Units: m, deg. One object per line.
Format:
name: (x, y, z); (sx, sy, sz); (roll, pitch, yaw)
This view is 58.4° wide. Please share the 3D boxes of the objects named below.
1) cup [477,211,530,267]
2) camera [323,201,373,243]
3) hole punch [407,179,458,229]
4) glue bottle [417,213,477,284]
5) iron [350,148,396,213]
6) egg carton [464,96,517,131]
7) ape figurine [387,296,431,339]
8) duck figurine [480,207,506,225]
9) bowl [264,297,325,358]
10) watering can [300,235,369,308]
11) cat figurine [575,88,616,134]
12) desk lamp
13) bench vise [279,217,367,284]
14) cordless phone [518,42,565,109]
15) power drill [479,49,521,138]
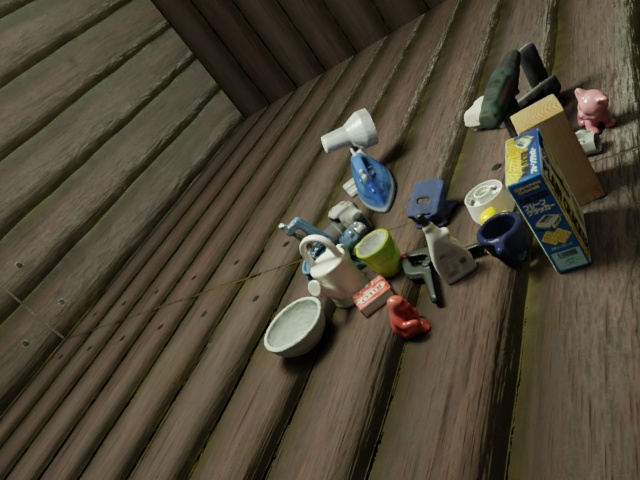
cup: (0.362, 0.014, 1.099); (0.091, 0.095, 0.118); (-25, 28, 29)
camera: (0.056, -0.043, 1.633); (0.137, 0.101, 0.143); (-42, 24, -6)
hole punch: (0.270, -0.090, 1.420); (0.108, 0.091, 0.101); (-3, 42, 53)
glue bottle: (0.248, 0.010, 1.173); (0.078, 0.173, 0.037); (-33, 25, 14)
iron: (0.144, -0.186, 1.707); (0.118, 0.142, 0.258); (-34, 24, 11)
egg carton: (0.481, -0.361, 1.620); (0.107, 0.069, 0.150); (-48, 25, -19)
ape figurine: (0.167, 0.149, 1.146); (0.076, 0.092, 0.078); (-24, 28, 30)
duck figurine: (0.365, -0.031, 1.185); (0.077, 0.086, 0.105); (-7, 40, 51)
bowl: (-0.046, 0.219, 1.352); (0.167, 0.075, 0.167); (-32, 25, 17)
watering can: (0.026, 0.068, 1.364); (0.100, 0.194, 0.173); (-31, 25, 18)
cat figurine: (0.603, -0.300, 1.278); (0.067, 0.118, 0.127); (-31, 25, 18)
desk lamp: (0.115, -0.284, 1.833); (0.203, 0.214, 0.117); (-38, 24, 3)
bench vise: (0.010, 0.002, 1.472); (0.207, 0.220, 0.121); (-42, 24, -6)
cordless phone: (0.529, -0.398, 1.472); (0.147, 0.185, 0.094); (-39, 24, 2)
power drill: (0.471, -0.321, 1.392); (0.075, 0.209, 0.230); (-7, 39, 50)
